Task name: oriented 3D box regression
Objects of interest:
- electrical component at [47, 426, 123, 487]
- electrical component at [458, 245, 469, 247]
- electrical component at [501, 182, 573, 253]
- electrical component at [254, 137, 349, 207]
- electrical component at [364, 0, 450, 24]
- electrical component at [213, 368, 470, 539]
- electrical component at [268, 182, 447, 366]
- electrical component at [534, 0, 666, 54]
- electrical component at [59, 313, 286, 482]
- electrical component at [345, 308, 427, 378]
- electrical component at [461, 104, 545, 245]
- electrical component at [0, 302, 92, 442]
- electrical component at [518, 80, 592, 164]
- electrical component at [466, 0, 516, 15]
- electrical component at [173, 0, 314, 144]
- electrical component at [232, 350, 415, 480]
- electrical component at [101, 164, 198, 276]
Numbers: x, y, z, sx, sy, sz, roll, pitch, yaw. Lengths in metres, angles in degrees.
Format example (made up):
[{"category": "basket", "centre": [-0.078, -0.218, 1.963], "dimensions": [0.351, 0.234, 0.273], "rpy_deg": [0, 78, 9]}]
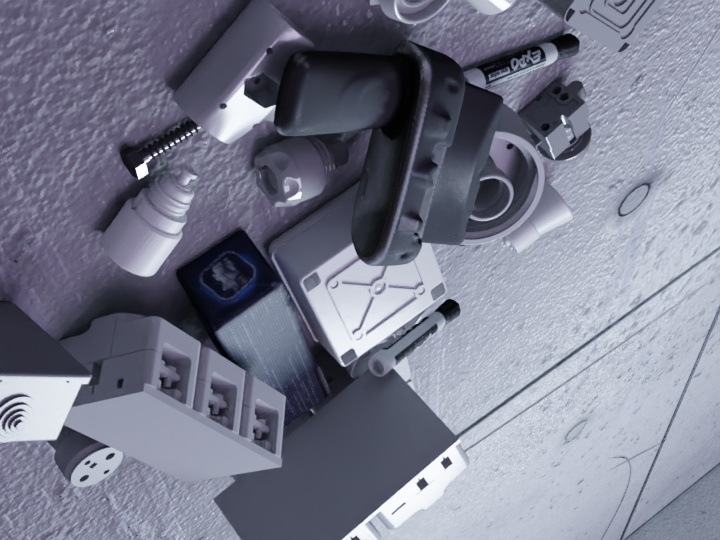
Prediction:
[{"category": "electrical component", "centre": [-0.201, 0.121, 0.770], "dimensions": [0.045, 0.055, 0.045], "rpy_deg": [-31, 150, -20]}, {"category": "electrical component", "centre": [0.098, -0.050, 0.910], "dimensions": [0.047, 0.055, 0.055], "rpy_deg": [-22, 146, -26]}, {"category": "electrical component", "centre": [0.160, -0.046, 1.007], "dimensions": [0.065, 0.044, 0.044], "rpy_deg": [-37, 152, 1]}, {"category": "electrical component", "centre": [-0.037, -0.070, 0.725], "dimensions": [0.062, 0.043, 0.043], "rpy_deg": [-25, 148, -31]}, {"category": "electrical component", "centre": [0.024, -0.182, 0.631], "dimensions": [0.078, 0.057, 0.058], "rpy_deg": [-17, 143, -39]}, {"category": "electrical component", "centre": [-0.013, 0.179, 0.902], "dimensions": [0.186, 0.105, 0.060], "rpy_deg": [-39, 144, -7]}, {"category": "electrical component", "centre": [0.000, 0.000, 0.826], "dimensions": [0.109, 0.056, 0.108], "rpy_deg": [-35, 135, -12]}, {"category": "electrical component", "centre": [0.171, -0.212, 0.772], "dimensions": [0.113, 0.057, 0.078], "rpy_deg": [6, 126, -54]}, {"category": "electrical component", "centre": [-0.130, 0.090, 0.748], "dimensions": [0.089, 0.061, 0.150], "rpy_deg": [-15, 146, 28]}, {"category": "electrical component", "centre": [0.016, 0.043, 0.923], "dimensions": [0.099, 0.064, 0.099], "rpy_deg": [-31, 150, -20]}, {"category": "electrical component", "centre": [0.088, -0.069, 0.816], "dimensions": [0.108, 0.060, 0.108], "rpy_deg": [-7, 126, -11]}, {"category": "electrical component", "centre": [-0.220, 0.058, 0.617], "dimensions": [0.100, 0.100, 0.048], "rpy_deg": [10, 110, -56]}, {"category": "electrical component", "centre": [0.168, -0.121, 0.908], "dimensions": [0.066, 0.048, 0.055], "rpy_deg": [-42, 144, 0]}, {"category": "electrical component", "centre": [0.070, -0.194, 0.691], "dimensions": [0.065, 0.044, 0.044], "rpy_deg": [9, 124, -49]}, {"category": "electrical component", "centre": [-0.059, -0.112, 0.638], "dimensions": [0.077, 0.043, 0.079], "rpy_deg": [-48, 151, 10]}, {"category": "electrical component", "centre": [-0.038, 0.141, 0.997], "dimensions": [0.186, 0.060, 0.105], "rpy_deg": [-36, 151, -12]}, {"category": "electrical component", "centre": [-0.127, -0.032, 0.667], "dimensions": [0.078, 0.040, 0.040], "rpy_deg": [-51, 150, 17]}]
